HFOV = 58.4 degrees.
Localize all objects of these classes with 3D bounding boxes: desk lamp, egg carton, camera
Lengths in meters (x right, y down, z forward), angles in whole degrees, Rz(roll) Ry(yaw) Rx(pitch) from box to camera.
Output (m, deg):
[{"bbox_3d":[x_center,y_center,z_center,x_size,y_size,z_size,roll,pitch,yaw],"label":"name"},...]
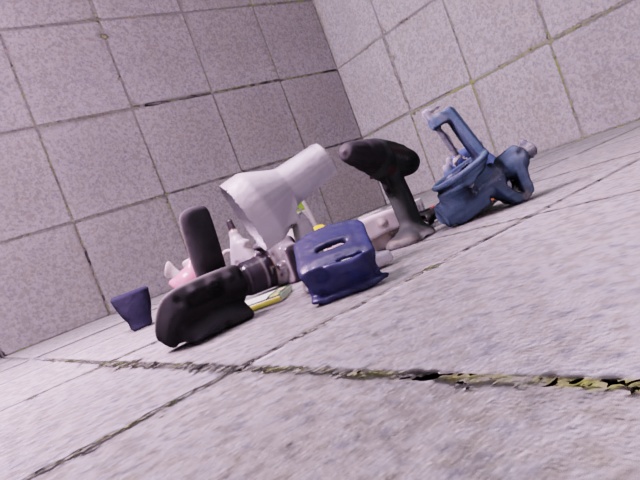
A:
[{"bbox_3d":[-0.026,-0.028,0.877,0.203,0.213,0.118,-21,3,-12],"label":"desk lamp"},{"bbox_3d":[0.103,-0.011,1.135,0.151,0.069,0.107,-22,3,-28],"label":"egg carton"},{"bbox_3d":[-0.111,0.052,1.144,0.137,0.101,0.143,-22,3,-26],"label":"camera"}]

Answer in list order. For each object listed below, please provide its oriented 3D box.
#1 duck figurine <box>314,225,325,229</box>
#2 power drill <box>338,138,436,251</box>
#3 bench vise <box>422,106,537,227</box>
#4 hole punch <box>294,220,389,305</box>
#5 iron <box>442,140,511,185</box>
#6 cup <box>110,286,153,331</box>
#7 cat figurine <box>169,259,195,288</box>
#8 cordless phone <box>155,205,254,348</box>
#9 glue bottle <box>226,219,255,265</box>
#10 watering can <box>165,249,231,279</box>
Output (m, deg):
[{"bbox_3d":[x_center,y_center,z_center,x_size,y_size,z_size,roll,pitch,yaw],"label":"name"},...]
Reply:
[{"bbox_3d":[0.012,0.005,1.336,0.104,0.086,0.078,-18,4,45],"label":"duck figurine"},{"bbox_3d":[0.133,-0.093,1.060,0.075,0.208,0.230,-18,3,35],"label":"power drill"},{"bbox_3d":[0.282,-0.155,1.056,0.208,0.220,0.121,-21,3,-20],"label":"bench vise"},{"bbox_3d":[0.024,0.025,0.752,0.108,0.091,0.101,-20,3,2],"label":"hole punch"},{"bbox_3d":[0.338,-0.146,1.311,0.118,0.141,0.259,-18,4,44],"label":"iron"},{"bbox_3d":[-0.451,0.171,1.375,0.117,0.095,0.092,-19,3,35],"label":"cup"},{"bbox_3d":[-0.244,0.092,1.164,0.127,0.118,0.067,-18,3,38],"label":"cat figurine"},{"bbox_3d":[-0.187,0.050,0.831,0.094,0.185,0.148,-18,4,39],"label":"cordless phone"},{"bbox_3d":[-0.187,0.031,1.370,0.078,0.173,0.037,-19,3,29],"label":"glue bottle"},{"bbox_3d":[-0.294,0.058,1.413,0.173,0.194,0.100,-22,3,-26],"label":"watering can"}]
